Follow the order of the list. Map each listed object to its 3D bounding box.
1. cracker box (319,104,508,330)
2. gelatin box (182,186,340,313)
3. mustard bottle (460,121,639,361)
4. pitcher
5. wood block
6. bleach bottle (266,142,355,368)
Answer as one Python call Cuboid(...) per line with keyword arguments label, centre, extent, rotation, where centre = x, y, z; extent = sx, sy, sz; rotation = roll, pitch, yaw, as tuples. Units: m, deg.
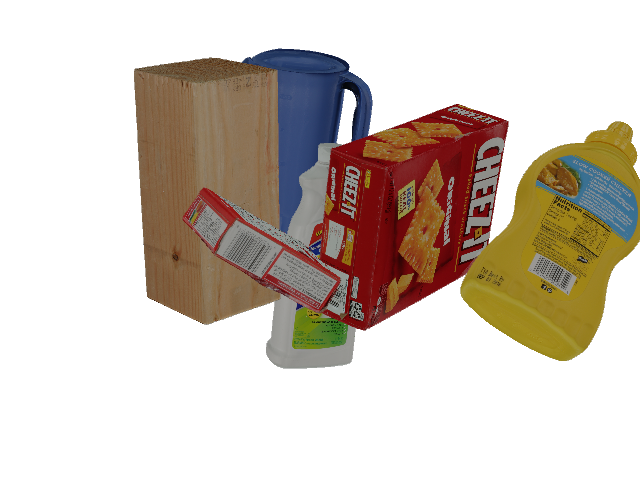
Cuboid(label="cracker box", centre=(0.090, -0.027, 1.019), extent=(0.072, 0.164, 0.213), rotation=(24, 30, 33))
Cuboid(label="gelatin box", centre=(-0.038, 0.006, 0.689), extent=(0.089, 0.030, 0.073), rotation=(31, 4, -29))
Cuboid(label="mustard bottle", centre=(0.185, -0.014, 0.781), extent=(0.096, 0.191, 0.058), rotation=(31, -24, 4))
Cuboid(label="pitcher", centre=(-0.029, -0.127, 1.427), extent=(0.144, 0.243, 0.149), rotation=(-4, 24, -22))
Cuboid(label="wood block", centre=(-0.096, -0.046, 0.922), extent=(0.090, 0.206, 0.091), rotation=(-18, 26, -41))
Cuboid(label="bleach bottle", centre=(-0.004, 0.016, 1.201), extent=(0.102, 0.251, 0.068), rotation=(-1, 16, -17))
